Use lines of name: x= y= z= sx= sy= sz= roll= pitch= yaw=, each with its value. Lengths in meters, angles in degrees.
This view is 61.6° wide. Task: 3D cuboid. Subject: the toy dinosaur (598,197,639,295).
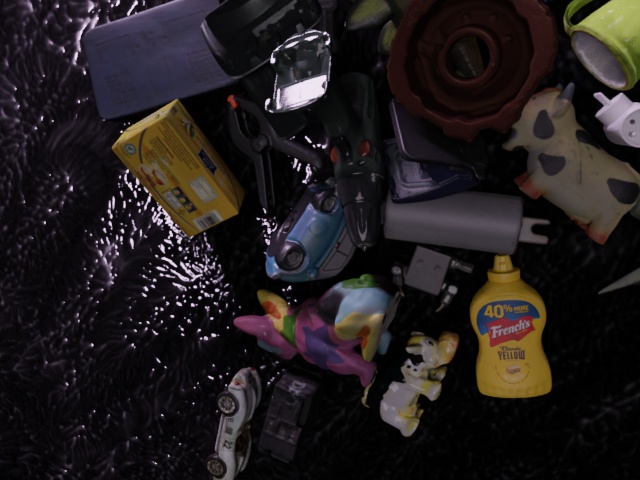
toy dinosaur: x=0.493 y=-0.078 z=0.589 sx=0.192 sy=0.131 sz=0.404 roll=26 pitch=113 yaw=9

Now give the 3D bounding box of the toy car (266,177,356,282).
toy car: x=-0.002 y=-0.002 z=0.751 sx=0.103 sy=0.109 sz=0.161 roll=34 pitch=94 yaw=-19

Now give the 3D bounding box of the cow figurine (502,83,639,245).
cow figurine: x=0.298 y=-0.101 z=0.648 sx=0.195 sy=0.085 sz=0.127 roll=37 pitch=107 yaw=2

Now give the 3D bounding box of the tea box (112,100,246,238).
tea box: x=-0.194 y=-0.097 z=0.760 sx=0.098 sy=0.068 sz=0.169 roll=-23 pitch=120 yaw=18

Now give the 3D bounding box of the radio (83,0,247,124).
radio: x=-0.214 y=-0.255 z=0.763 sx=0.230 sy=0.073 sz=0.131 roll=-11 pitch=98 yaw=16

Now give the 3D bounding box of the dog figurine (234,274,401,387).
dog figurine: x=-0.009 y=0.109 z=0.759 sx=0.219 sy=0.108 sz=0.191 roll=16 pitch=129 yaw=16

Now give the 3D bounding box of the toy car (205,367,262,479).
toy car: x=-0.134 y=0.298 z=0.858 sx=0.056 sy=0.073 sz=0.201 roll=17 pitch=106 yaw=15

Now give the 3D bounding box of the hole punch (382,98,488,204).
hole punch: x=0.138 y=-0.108 z=0.674 sx=0.116 sy=0.142 sz=0.092 roll=3 pitch=141 yaw=-10

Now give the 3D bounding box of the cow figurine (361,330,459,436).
cow figurine: x=0.129 y=0.188 z=0.768 sx=0.098 sy=0.068 sz=0.167 roll=28 pitch=107 yaw=14

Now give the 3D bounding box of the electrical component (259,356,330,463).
electrical component: x=-0.038 y=0.256 z=0.801 sx=0.058 sy=0.115 sz=0.134 roll=19 pitch=106 yaw=15

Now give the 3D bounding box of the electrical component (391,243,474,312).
electrical component: x=0.150 y=0.049 z=0.741 sx=0.102 sy=0.045 sz=0.078 roll=25 pitch=109 yaw=9

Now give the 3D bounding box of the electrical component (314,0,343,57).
electrical component: x=-0.029 y=-0.281 z=0.719 sx=0.119 sy=0.048 sz=0.074 roll=5 pitch=103 yaw=13

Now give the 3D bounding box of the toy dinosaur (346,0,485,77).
toy dinosaur: x=0.105 y=-0.350 z=0.640 sx=0.199 sy=0.105 sz=0.471 roll=-19 pitch=92 yaw=22

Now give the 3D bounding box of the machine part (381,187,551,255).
machine part: x=0.171 y=-0.030 z=0.702 sx=0.243 sy=0.079 sz=0.079 roll=9 pitch=104 yaw=15

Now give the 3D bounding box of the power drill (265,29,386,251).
power drill: x=0.023 y=-0.125 z=0.631 sx=0.086 sy=0.207 sz=0.232 roll=-12 pitch=62 yaw=30

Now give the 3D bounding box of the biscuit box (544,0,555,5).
biscuit box: x=0.246 y=-0.380 z=0.614 sx=0.059 sy=0.063 sz=0.202 roll=-28 pitch=94 yaw=17

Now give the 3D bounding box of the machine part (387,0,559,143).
machine part: x=0.164 y=-0.200 z=0.587 sx=0.180 sy=0.056 sz=0.179 roll=11 pitch=117 yaw=22

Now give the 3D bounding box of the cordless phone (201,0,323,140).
cordless phone: x=-0.046 y=-0.231 z=0.676 sx=0.146 sy=0.089 sz=0.184 roll=-34 pitch=109 yaw=4
